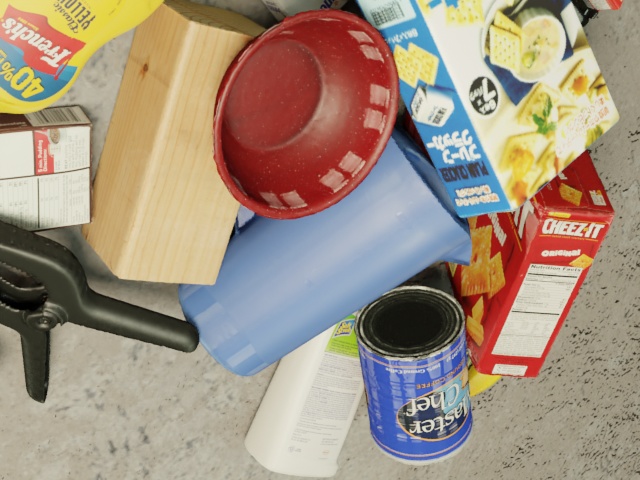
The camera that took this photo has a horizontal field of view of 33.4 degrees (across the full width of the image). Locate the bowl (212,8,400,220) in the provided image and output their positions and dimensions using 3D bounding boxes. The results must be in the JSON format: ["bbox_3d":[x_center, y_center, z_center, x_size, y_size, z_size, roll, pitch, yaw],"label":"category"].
[{"bbox_3d":[-0.020,-0.099,0.793,0.161,0.055,0.162,-18,124,-28],"label":"bowl"}]

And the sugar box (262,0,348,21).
[{"bbox_3d":[-0.033,-0.249,0.829,0.093,0.048,0.176,-46,134,-5],"label":"sugar box"}]

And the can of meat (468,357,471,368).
[{"bbox_3d":[0.111,0.113,1.121,0.083,0.058,0.102,25,100,-38],"label":"can of meat"}]

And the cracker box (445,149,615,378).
[{"bbox_3d":[0.184,-0.002,0.995,0.072,0.164,0.214,3,133,-11],"label":"cracker box"}]

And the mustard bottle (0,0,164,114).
[{"bbox_3d":[-0.207,-0.148,0.760,0.191,0.058,0.096,-44,130,-4],"label":"mustard bottle"}]

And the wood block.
[{"bbox_3d":[-0.110,-0.077,0.843,0.090,0.091,0.206,6,112,-36],"label":"wood block"}]

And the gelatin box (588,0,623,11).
[{"bbox_3d":[0.270,-0.274,1.009,0.073,0.030,0.089,37,70,-41],"label":"gelatin box"}]

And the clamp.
[{"bbox_3d":[-0.219,0.057,0.841,0.165,0.036,0.209,-26,133,21],"label":"clamp"}]

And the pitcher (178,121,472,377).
[{"bbox_3d":[-0.006,0.001,0.909,0.243,0.149,0.144,-36,143,13],"label":"pitcher"}]

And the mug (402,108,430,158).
[{"bbox_3d":[0.117,-0.087,1.000,0.117,0.093,0.081,-17,124,-63],"label":"mug"}]

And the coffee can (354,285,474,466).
[{"bbox_3d":[0.091,0.129,1.013,0.102,0.103,0.140,-25,129,-20],"label":"coffee can"}]

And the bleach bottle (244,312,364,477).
[{"bbox_3d":[0.017,0.110,1.053,0.102,0.068,0.251,15,104,-41],"label":"bleach bottle"}]

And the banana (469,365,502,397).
[{"bbox_3d":[0.211,0.090,1.190,0.069,0.037,0.198,9,110,-17],"label":"banana"}]

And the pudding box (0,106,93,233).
[{"bbox_3d":[-0.231,-0.050,0.813,0.113,0.039,0.090,-9,122,-27],"label":"pudding box"}]
